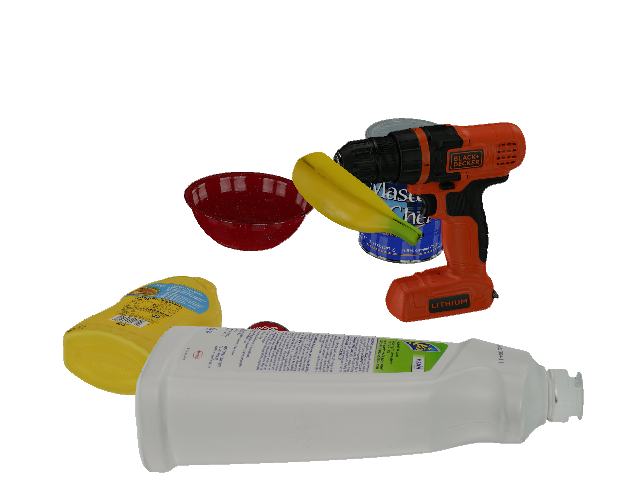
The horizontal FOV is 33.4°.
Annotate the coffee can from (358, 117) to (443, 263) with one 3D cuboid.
[{"bbox_3d":[0.099,-0.059,1.242,0.103,0.140,0.103,2,29,-1],"label":"coffee can"}]

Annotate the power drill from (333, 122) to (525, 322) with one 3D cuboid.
[{"bbox_3d":[0.102,-0.018,1.009,0.184,0.188,0.057,-7,27,-13],"label":"power drill"}]

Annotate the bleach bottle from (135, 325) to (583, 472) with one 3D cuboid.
[{"bbox_3d":[0.026,0.092,0.627,0.251,0.068,0.102,0,19,6],"label":"bleach bottle"}]

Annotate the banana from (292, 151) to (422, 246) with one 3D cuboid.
[{"bbox_3d":[0.010,-0.037,0.806,0.069,0.037,0.198,39,3,-23],"label":"banana"}]

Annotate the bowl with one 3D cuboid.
[{"bbox_3d":[-0.089,-0.031,1.320,0.162,0.055,0.162,4,25,-2],"label":"bowl"}]

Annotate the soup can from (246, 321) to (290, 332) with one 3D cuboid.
[{"bbox_3d":[-0.068,0.137,1.172,0.068,0.068,0.102,0,15,10],"label":"soup can"}]

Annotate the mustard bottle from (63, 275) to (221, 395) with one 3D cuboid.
[{"bbox_3d":[-0.145,0.076,0.978,0.096,0.058,0.191,10,20,19],"label":"mustard bottle"}]
